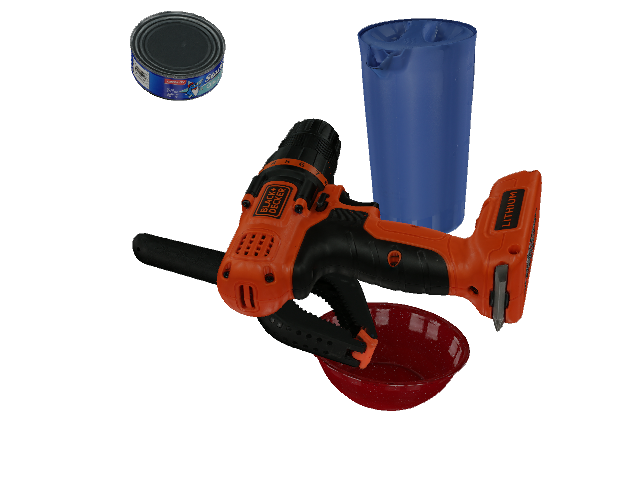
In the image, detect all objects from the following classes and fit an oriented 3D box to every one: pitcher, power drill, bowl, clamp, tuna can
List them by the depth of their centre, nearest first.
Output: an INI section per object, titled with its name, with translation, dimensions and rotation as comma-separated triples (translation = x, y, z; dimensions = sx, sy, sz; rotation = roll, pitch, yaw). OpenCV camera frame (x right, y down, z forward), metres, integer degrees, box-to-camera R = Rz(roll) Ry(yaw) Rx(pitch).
[power drill]
translation = 0.043, -0.015, 0.681
dimensions = 0.188, 0.057, 0.184
rotation = 5, 41, 14
[clamp]
translation = -0.041, 0.031, 0.876
dimensions = 0.164, 0.036, 0.210
rotation = -24, 58, -33
[tuna can]
translation = -0.131, -0.168, 0.975
dimensions = 0.086, 0.086, 0.034
rotation = 0, -37, -9
[bowl]
translation = 0.067, 0.123, 1.072
dimensions = 0.162, 0.055, 0.162
rotation = 2, 25, -1
[pitcher]
translation = 0.121, -0.134, 1.249
dimensions = 0.149, 0.243, 0.145
rotation = -5, 25, -4
